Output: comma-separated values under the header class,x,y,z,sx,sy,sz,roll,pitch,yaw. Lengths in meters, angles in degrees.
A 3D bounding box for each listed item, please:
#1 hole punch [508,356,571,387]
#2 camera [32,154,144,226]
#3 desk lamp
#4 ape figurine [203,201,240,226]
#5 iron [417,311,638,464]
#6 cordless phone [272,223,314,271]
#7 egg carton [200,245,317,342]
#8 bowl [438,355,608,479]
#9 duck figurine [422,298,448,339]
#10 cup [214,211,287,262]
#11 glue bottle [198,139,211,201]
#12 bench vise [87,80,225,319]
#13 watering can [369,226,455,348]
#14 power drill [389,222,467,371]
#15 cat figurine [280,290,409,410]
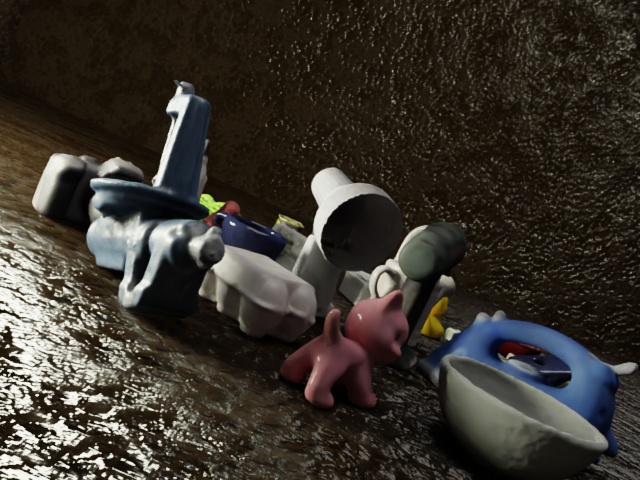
class,x,y,z,sx,sy,sz,roll,pitch,yaw
hole punch,0.353,0.218,0.923,0.101,0.091,0.109,25,5,5
camera,-0.282,-0.057,0.750,0.144,0.101,0.136,21,6,-34
desk lamp,0.008,0.003,0.838,0.118,0.213,0.202,22,5,-29
ape figurine,-0.171,-0.026,1.010,0.078,0.092,0.076,22,5,-22
iron,0.250,0.163,0.717,0.257,0.141,0.119,28,6,40
cordless phone,-0.021,-0.015,1.068,0.147,0.185,0.094,28,6,42
egg carton,-0.075,0.060,0.672,0.149,0.069,0.108,28,6,42
bowl,0.182,0.183,0.557,0.167,0.075,0.167,24,5,-2
duck figurine,0.220,0.142,1.132,0.077,0.086,0.105,26,5,24
cup,-0.114,0.018,0.790,0.117,0.095,0.092,27,5,27
glue bottle,-0.222,-0.091,0.982,0.037,0.173,0.078,25,5,9
bench vise,-0.140,-0.044,0.579,0.206,0.220,0.122,27,5,28
watering can,0.153,0.070,0.946,0.100,0.194,0.173,27,5,29
power drill,0.138,0.068,0.797,0.075,0.208,0.230,26,5,17
cat figurine,0.038,0.095,0.551,0.067,0.118,0.128,28,6,40
